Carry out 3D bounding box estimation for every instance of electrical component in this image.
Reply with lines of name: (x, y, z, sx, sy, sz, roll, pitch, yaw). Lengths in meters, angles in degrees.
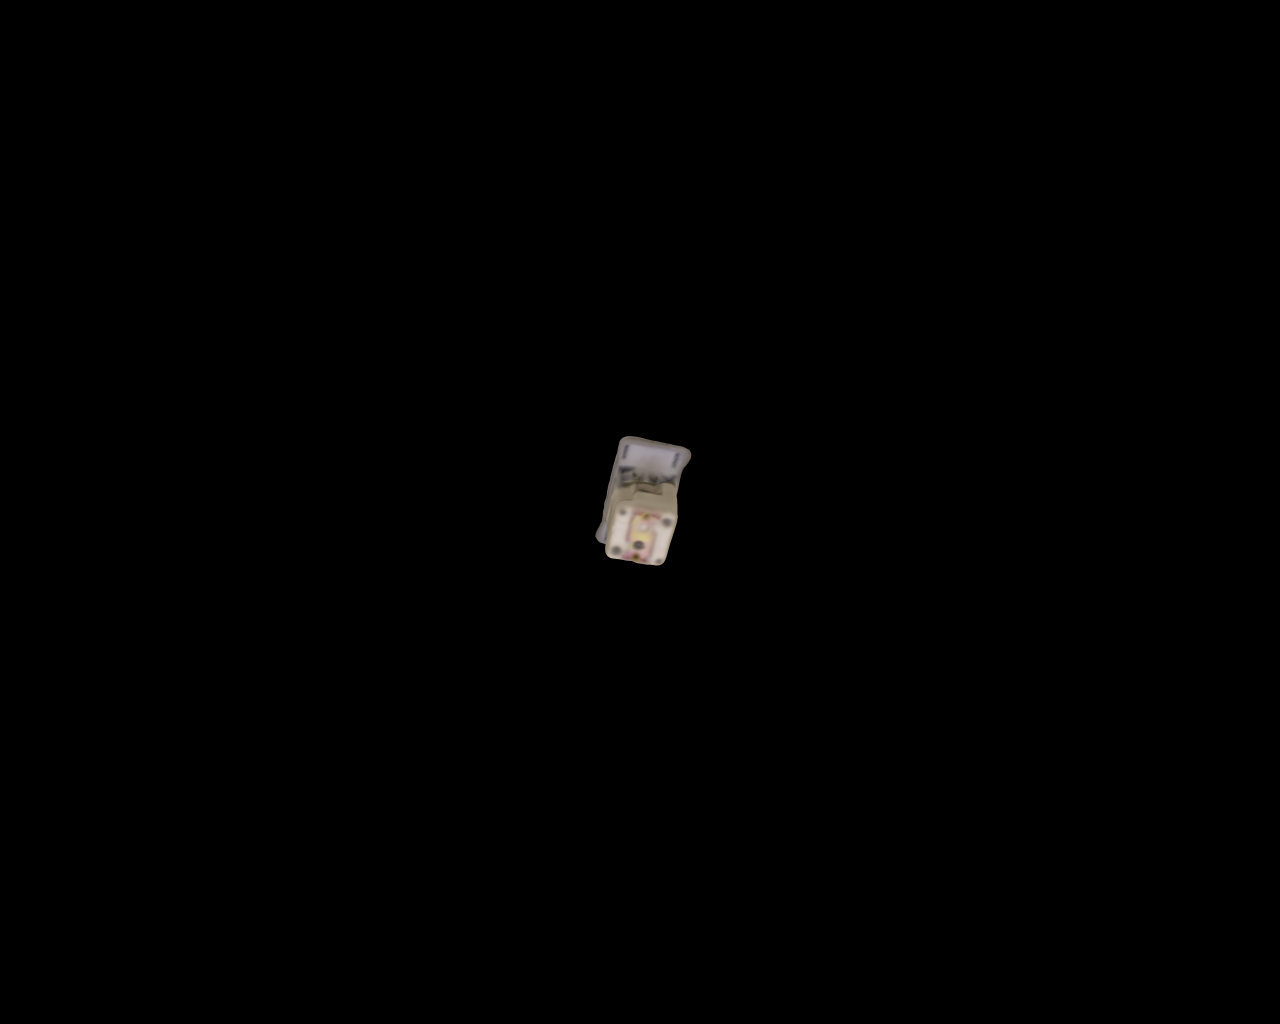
electrical component: (0.001, -0.003, 0.650, 0.042, 0.080, 0.064, 9, 36, -7)
